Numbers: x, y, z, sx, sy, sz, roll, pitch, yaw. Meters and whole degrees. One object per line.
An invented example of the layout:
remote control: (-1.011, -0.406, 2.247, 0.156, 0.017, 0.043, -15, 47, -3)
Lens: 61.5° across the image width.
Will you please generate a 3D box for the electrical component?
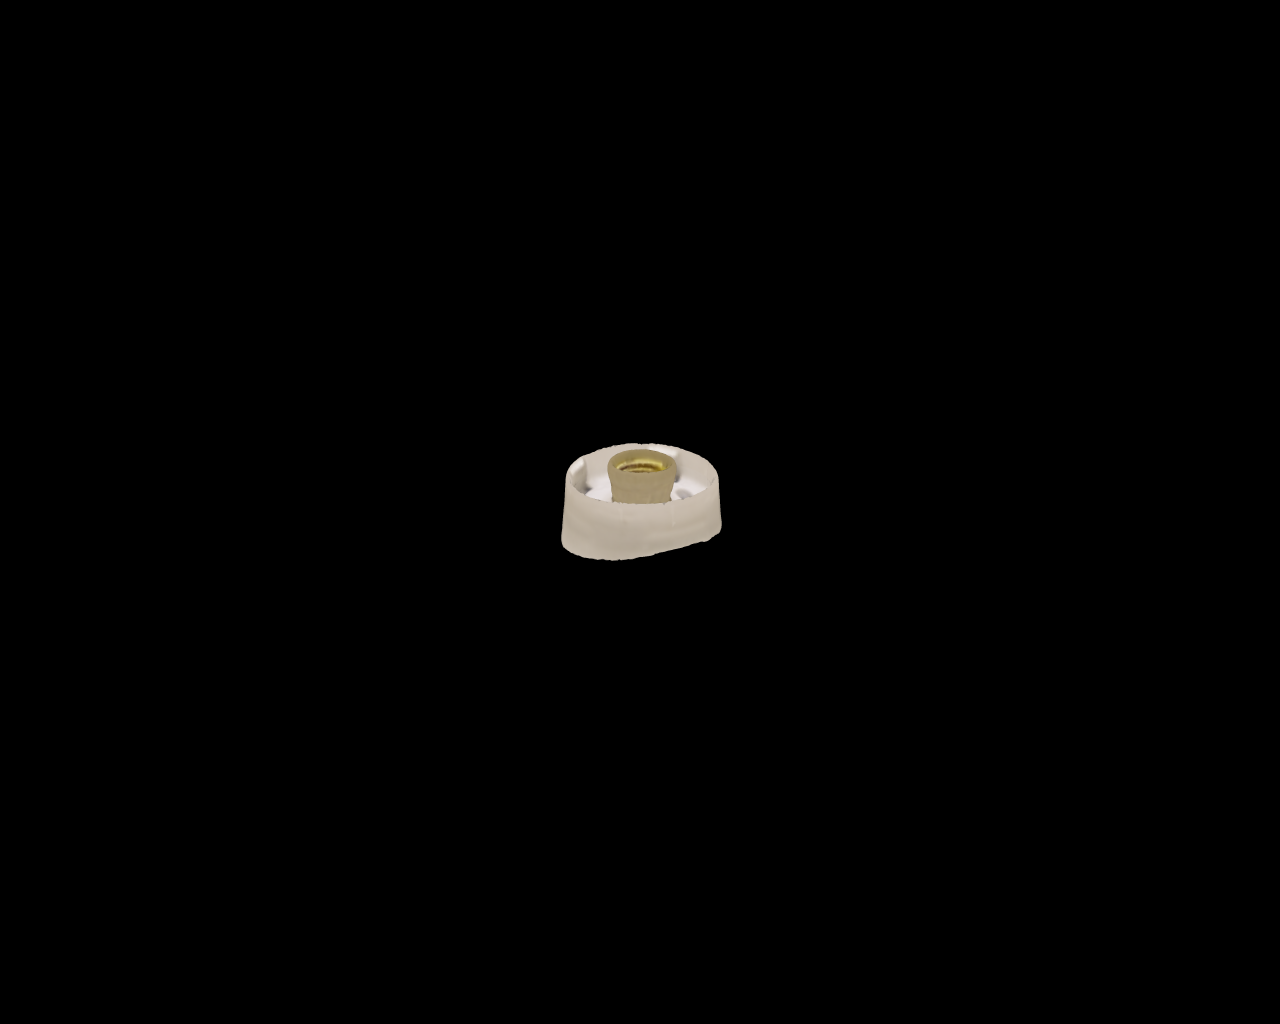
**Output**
electrical component: (0.001, -0.003, 0.650, 0.099, 0.064, 0.099, 0, 27, 0)
